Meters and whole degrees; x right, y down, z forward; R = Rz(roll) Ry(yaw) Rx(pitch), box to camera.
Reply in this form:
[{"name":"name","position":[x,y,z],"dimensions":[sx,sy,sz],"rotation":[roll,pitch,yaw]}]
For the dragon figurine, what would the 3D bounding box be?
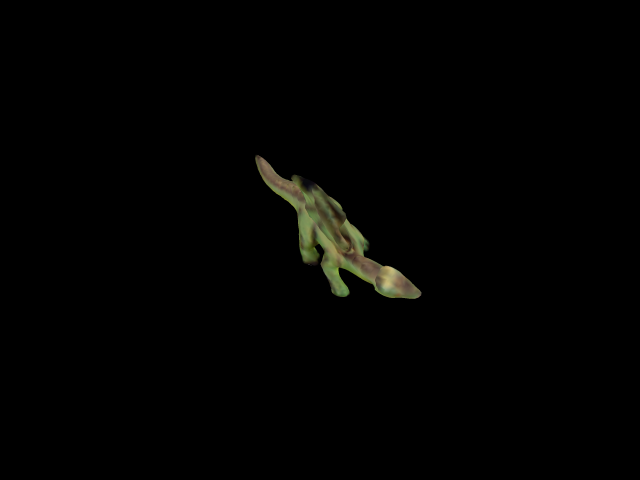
[{"name":"dragon figurine","position":[0.003,-0.043,0.850],"dimensions":[0.123,0.414,0.239],"rotation":[-41,-15,-12]}]
